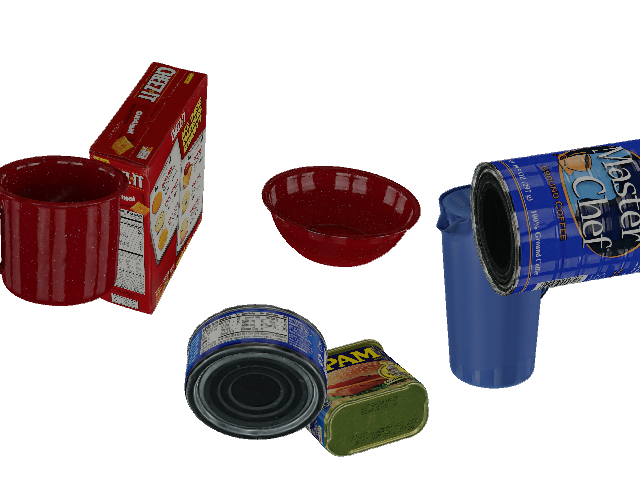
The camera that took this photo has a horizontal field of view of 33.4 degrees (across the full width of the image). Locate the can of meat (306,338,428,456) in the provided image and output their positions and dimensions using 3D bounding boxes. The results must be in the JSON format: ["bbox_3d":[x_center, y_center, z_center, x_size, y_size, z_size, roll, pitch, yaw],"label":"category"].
[{"bbox_3d":[0.029,0.133,0.902,0.102,0.057,0.084,-13,24,-23],"label":"can of meat"}]

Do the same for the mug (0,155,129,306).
[{"bbox_3d":[-0.194,-0.005,0.750,0.117,0.081,0.093,-7,27,-28],"label":"mug"}]

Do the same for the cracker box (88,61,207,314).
[{"bbox_3d":[-0.181,-0.055,1.135,0.072,0.214,0.164,15,45,8],"label":"cracker box"}]

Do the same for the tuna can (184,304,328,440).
[{"bbox_3d":[-0.038,0.080,0.636,0.086,0.086,0.033,0,40,-1],"label":"tuna can"}]

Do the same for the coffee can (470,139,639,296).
[{"bbox_3d":[0.196,-0.019,0.807,0.140,0.103,0.103,-9,1,-8],"label":"coffee can"}]

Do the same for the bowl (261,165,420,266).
[{"bbox_3d":[0.018,-0.019,1.086,0.162,0.055,0.162,5,28,-3],"label":"bowl"}]

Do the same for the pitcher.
[{"bbox_3d":[0.225,0.054,1.339,0.149,0.243,0.145,1,21,11],"label":"pitcher"}]
